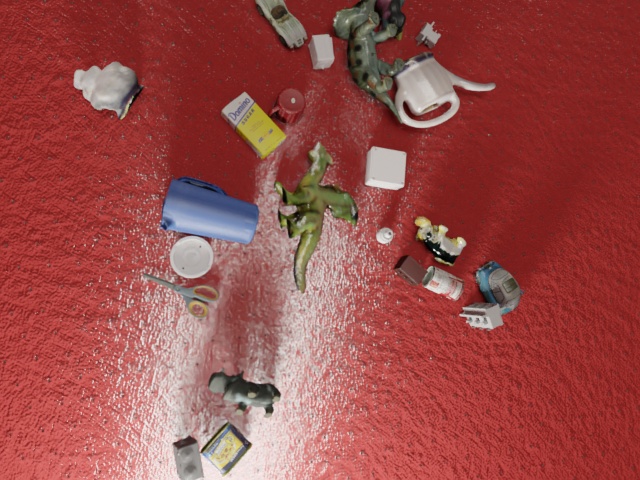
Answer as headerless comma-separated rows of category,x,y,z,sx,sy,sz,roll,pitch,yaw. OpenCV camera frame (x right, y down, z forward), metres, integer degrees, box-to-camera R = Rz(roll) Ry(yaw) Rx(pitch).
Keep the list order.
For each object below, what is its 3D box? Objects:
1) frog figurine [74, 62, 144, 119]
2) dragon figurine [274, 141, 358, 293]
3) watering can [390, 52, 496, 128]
frog figurine,-0.563,-0.410,1.354,0.158,0.124,0.137,30,94,-19
dragon figurine,0.004,-0.072,1.439,0.244,0.121,0.413,-8,83,-23
watering can,0.364,-0.482,1.595,0.350,0.103,0.225,-29,87,-16
